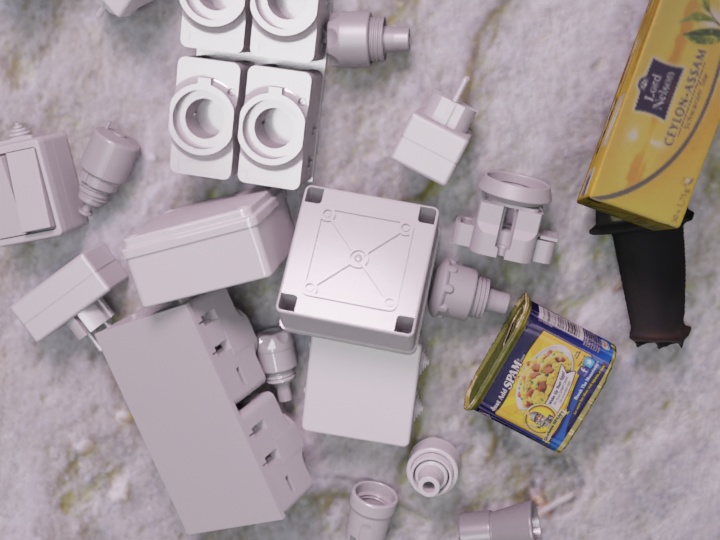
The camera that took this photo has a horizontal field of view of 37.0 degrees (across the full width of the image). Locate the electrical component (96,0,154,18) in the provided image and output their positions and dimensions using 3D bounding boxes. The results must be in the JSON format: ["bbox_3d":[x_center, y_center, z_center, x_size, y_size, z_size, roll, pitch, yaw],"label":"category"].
[{"bbox_3d":[-0.182,-0.223,0.834,0.047,0.065,0.077,48,134,-3],"label":"electrical component"}]

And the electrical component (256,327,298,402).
[{"bbox_3d":[-0.068,0.080,0.896,0.035,0.035,0.061,-8,103,11],"label":"electrical component"}]

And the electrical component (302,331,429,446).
[{"bbox_3d":[0.004,0.088,0.878,0.100,0.048,0.099,8,104,7],"label":"electrical component"}]

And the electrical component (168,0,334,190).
[{"bbox_3d":[-0.083,-0.163,0.829,0.105,0.060,0.186,9,104,7],"label":"electrical component"}]

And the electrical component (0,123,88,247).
[{"bbox_3d":[-0.273,-0.072,0.881,0.062,0.061,0.096,-10,101,11],"label":"electrical component"}]

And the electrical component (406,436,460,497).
[{"bbox_3d":[0.059,0.165,0.880,0.043,0.062,0.043,2,103,9],"label":"electrical component"}]

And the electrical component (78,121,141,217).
[{"bbox_3d":[-0.210,-0.080,0.879,0.040,0.040,0.078,29,106,2],"label":"electrical component"}]

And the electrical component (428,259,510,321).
[{"bbox_3d":[0.087,0.020,0.852,0.062,0.048,0.048,14,105,-1],"label":"electrical component"}]

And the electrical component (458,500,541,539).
[{"bbox_3d":[0.114,0.217,0.894,0.065,0.044,0.044,-10,101,16],"label":"electrical component"}]

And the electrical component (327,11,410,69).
[{"bbox_3d":[0.007,-0.175,0.820,0.062,0.043,0.043,1,103,8],"label":"electrical component"}]

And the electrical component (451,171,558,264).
[{"bbox_3d":[0.115,-0.042,0.826,0.078,0.058,0.057,13,107,6],"label":"electrical component"}]

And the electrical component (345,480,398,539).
[{"bbox_3d":[0.009,0.208,0.911,0.040,0.040,0.046,14,111,6],"label":"electrical component"}]

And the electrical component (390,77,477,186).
[{"bbox_3d":[0.064,-0.111,0.814,0.047,0.065,0.076,27,105,2],"label":"electrical component"}]

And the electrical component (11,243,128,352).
[{"bbox_3d":[-0.233,0.034,0.906,0.083,0.047,0.075,-34,97,14],"label":"electrical component"}]

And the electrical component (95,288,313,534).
[{"bbox_3d":[-0.124,0.114,0.882,0.105,0.060,0.186,-17,100,34],"label":"electrical component"}]

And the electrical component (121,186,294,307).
[{"bbox_3d":[-0.114,-0.021,0.842,0.109,0.108,0.056,-14,103,12],"label":"electrical component"}]

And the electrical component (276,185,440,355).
[{"bbox_3d":[0.000,0.000,0.831,0.109,0.056,0.108,11,71,7],"label":"electrical component"}]
